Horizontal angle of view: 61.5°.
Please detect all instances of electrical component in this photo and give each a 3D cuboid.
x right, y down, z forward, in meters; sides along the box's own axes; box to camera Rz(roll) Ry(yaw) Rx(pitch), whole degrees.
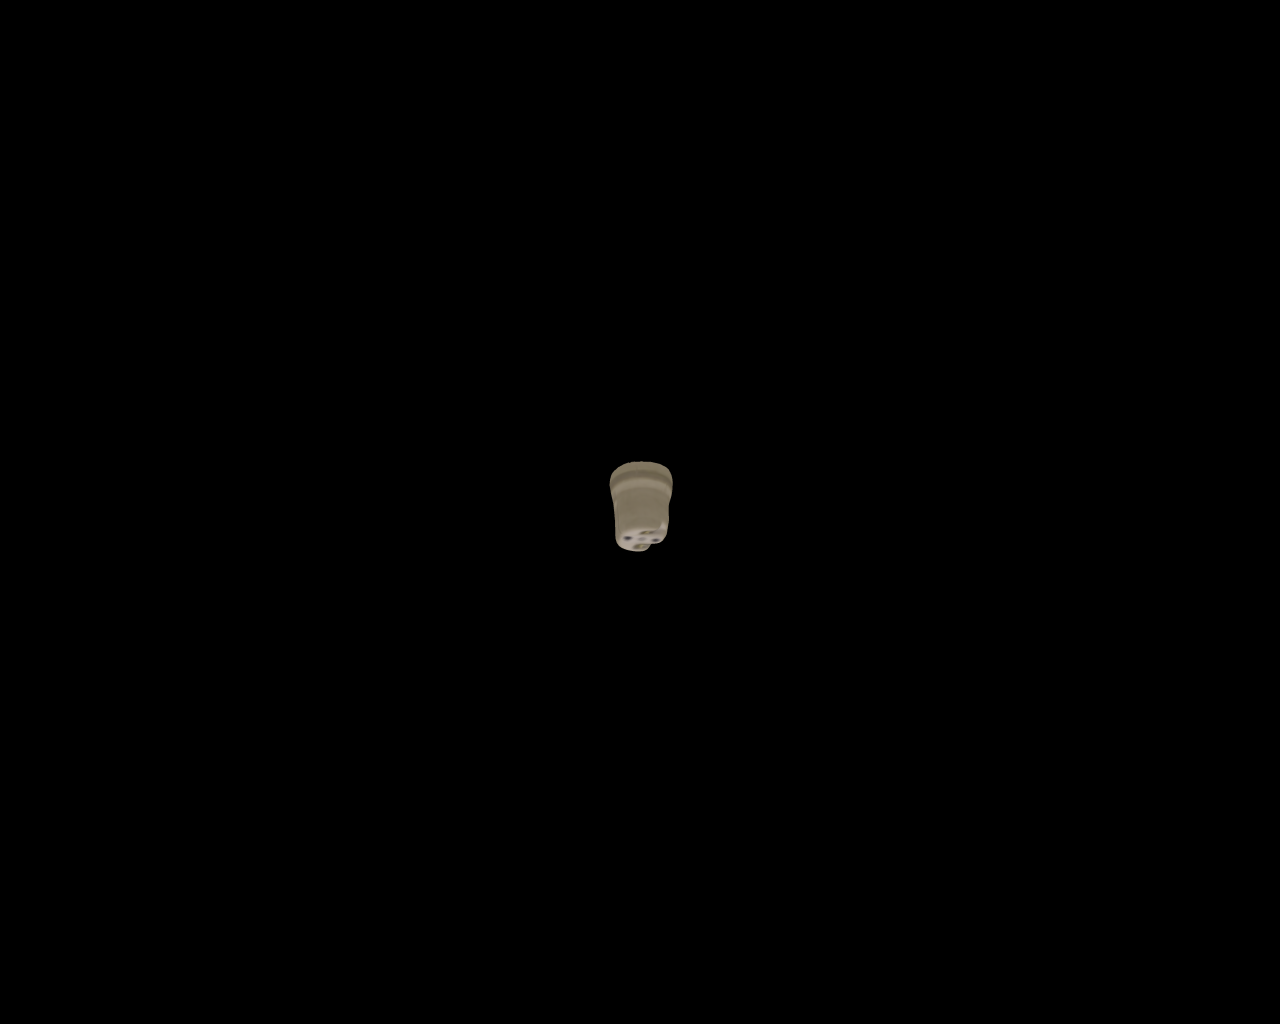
[{"bbox_3d":[0.001,-0.003,0.650,0.040,0.046,0.040,0,-30,0],"label":"electrical component"}]
